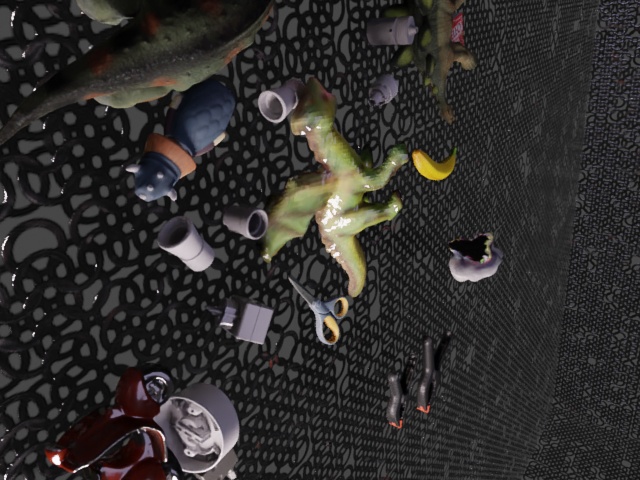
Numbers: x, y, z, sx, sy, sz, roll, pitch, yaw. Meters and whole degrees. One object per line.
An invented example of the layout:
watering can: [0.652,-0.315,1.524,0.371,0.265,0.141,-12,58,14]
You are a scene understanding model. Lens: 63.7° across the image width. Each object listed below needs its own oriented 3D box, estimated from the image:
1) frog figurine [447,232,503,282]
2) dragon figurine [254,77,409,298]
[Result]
frog figurine: [0.403,0.062,1.334,0.138,0.125,0.156,-32,143,-4]
dragon figurine: [0.002,-0.039,0.778,0.244,0.124,0.402,-15,125,-33]
